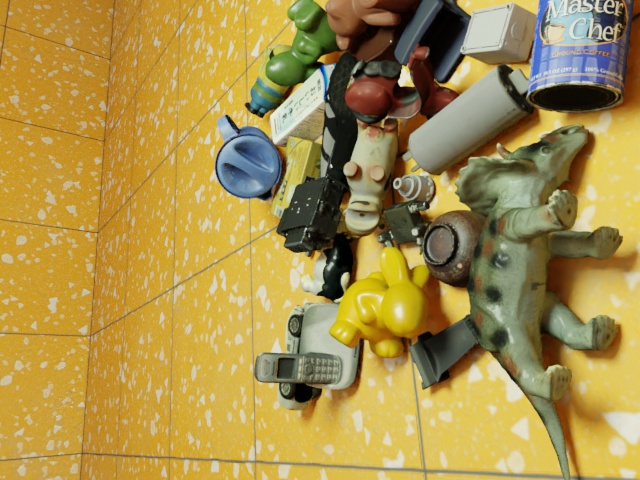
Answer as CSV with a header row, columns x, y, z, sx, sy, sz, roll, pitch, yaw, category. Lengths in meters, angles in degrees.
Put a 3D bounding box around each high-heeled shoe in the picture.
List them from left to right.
x,y,z,sx,sy,sz,roll,pitch,yaw,category
0.038,-0.207,1.005,0.145,0.086,0.248,154,120,-77,high-heeled shoe

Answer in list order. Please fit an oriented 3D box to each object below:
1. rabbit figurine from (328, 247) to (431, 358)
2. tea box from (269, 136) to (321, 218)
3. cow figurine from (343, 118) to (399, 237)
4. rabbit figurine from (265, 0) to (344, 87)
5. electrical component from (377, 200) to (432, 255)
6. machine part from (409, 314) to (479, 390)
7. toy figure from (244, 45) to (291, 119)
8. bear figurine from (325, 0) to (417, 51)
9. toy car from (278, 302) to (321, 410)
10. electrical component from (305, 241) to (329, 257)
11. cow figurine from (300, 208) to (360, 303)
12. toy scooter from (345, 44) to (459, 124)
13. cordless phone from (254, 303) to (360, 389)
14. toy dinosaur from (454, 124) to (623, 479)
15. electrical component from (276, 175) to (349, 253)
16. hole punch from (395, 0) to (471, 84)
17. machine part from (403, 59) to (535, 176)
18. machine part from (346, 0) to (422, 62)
x,y,z,sx,sy,sz,roll,pitch,yaw,category
0.112,0.100,0.799,0.162,0.122,0.173,-63,12,-13,rabbit figurine
-0.036,-0.119,1.099,0.098,0.068,0.169,31,106,53,tea box
0.083,-0.098,0.897,0.086,0.127,0.195,8,71,16,cow figurine
-0.032,-0.377,1.082,0.170,0.159,0.121,-45,43,15,rabbit figurine
0.134,-0.018,0.840,0.102,0.045,0.078,-2,116,51,electrical component
0.179,0.152,0.758,0.139,0.039,0.084,-47,42,41,machine part
-0.105,-0.365,1.247,0.089,0.082,0.180,45,112,28,toy figure
0.062,-0.397,0.881,0.196,0.132,0.120,-3,91,48,bear figurine
-0.032,0.217,1.008,0.056,0.073,0.201,5,87,54,toy car
-0.002,-0.003,1.064,0.063,0.021,0.094,40,114,50,electrical component
0.028,0.025,0.974,0.098,0.068,0.167,20,99,53,cow figurine
0.118,-0.234,0.803,0.184,0.135,0.075,11,64,21,toy scooter
-0.025,0.177,0.913,0.089,0.184,0.146,-3,80,59,cordless phone
0.237,0.054,0.641,0.192,0.131,0.404,-164,80,-67,toy dinosaur
-0.017,-0.041,0.959,0.115,0.058,0.134,-14,52,53,electrical component
0.169,-0.326,0.846,0.142,0.092,0.116,-61,35,31,hole punch
0.209,-0.164,0.757,0.243,0.079,0.079,-34,55,45,machine part
0.113,-0.392,0.966,0.179,0.056,0.179,-16,70,53,machine part
